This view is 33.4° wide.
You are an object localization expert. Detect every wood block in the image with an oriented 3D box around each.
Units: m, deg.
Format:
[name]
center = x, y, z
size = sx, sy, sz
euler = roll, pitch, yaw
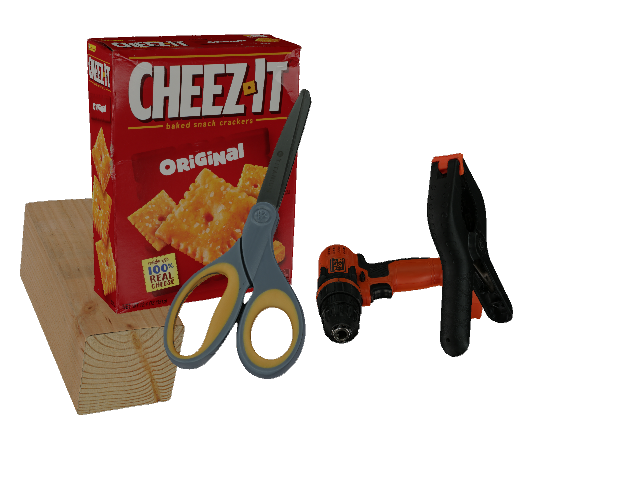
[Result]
[wood block]
center = -0.209, 0.054, 0.993
size = 0.090, 0.091, 0.206
euler = -5, 36, -29

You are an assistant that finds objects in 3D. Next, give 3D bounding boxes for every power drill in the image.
[power drill]
center = 0.088, 0.057, 1.226
size = 0.187, 0.057, 0.184
euler = -1, 28, -1

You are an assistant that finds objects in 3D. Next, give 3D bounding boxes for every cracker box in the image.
[cracker box]
center = -0.102, -0.058, 0.881
size = 0.163, 0.214, 0.072
euler = -7, 21, -28

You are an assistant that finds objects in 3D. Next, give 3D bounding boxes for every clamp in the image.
[clamp]
center = 0.121, 0.014, 0.924
size = 0.039, 0.171, 0.120
euler = -12, 14, 28

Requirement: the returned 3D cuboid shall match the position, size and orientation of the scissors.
[scissors]
center = -0.024, 0.001, 0.676
size = 0.096, 0.201, 0.016
euler = 29, -16, 15
